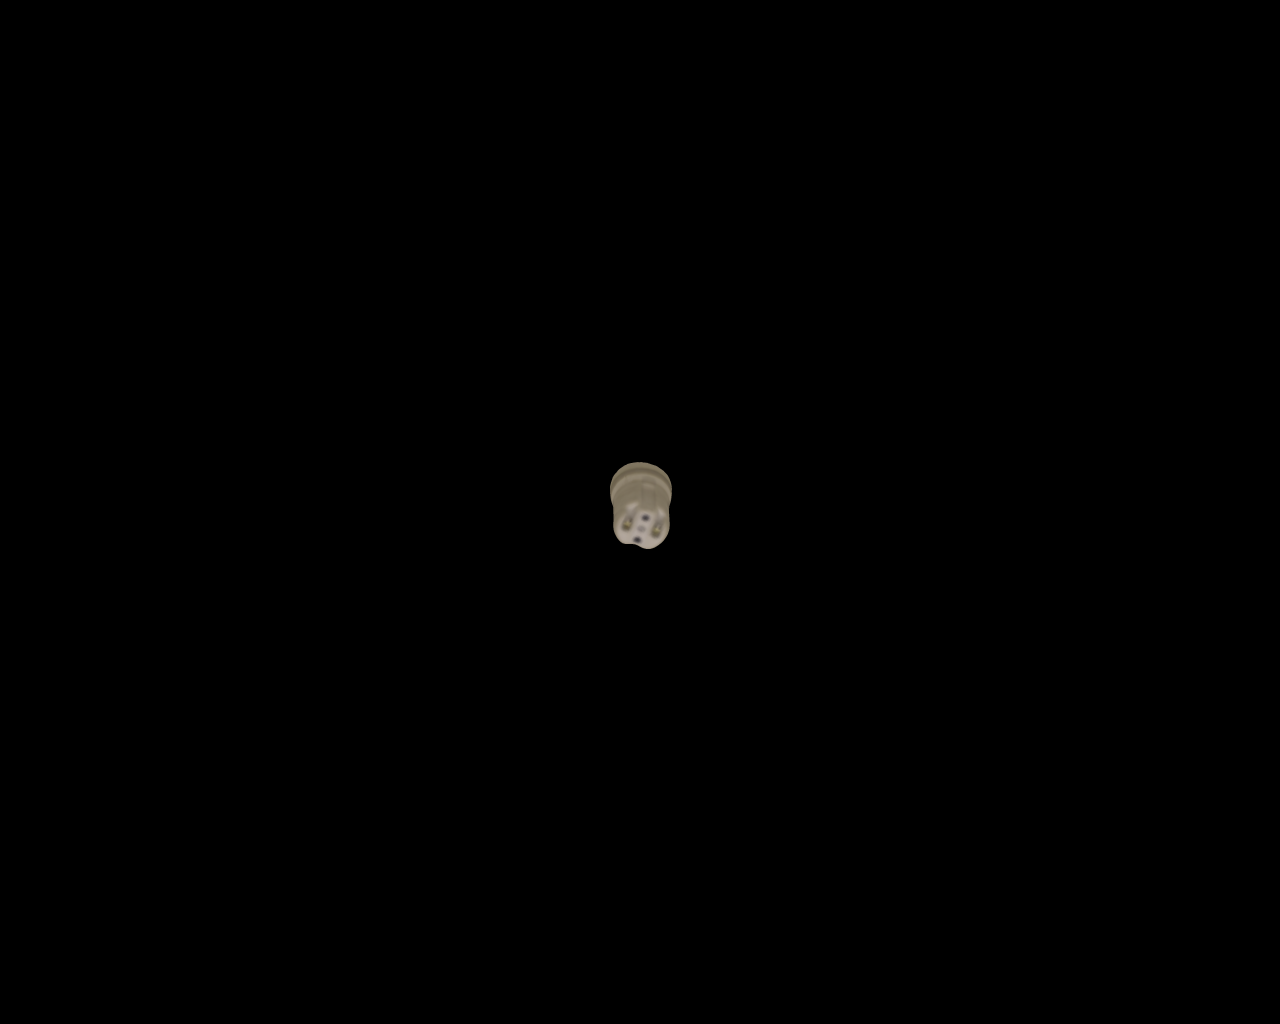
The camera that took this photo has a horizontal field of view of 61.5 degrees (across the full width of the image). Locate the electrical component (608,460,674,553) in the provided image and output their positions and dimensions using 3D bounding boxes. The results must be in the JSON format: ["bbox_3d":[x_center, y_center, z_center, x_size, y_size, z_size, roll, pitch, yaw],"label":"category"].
[{"bbox_3d":[0.001,-0.003,0.650,0.040,0.040,0.046,0,37,0],"label":"electrical component"}]
